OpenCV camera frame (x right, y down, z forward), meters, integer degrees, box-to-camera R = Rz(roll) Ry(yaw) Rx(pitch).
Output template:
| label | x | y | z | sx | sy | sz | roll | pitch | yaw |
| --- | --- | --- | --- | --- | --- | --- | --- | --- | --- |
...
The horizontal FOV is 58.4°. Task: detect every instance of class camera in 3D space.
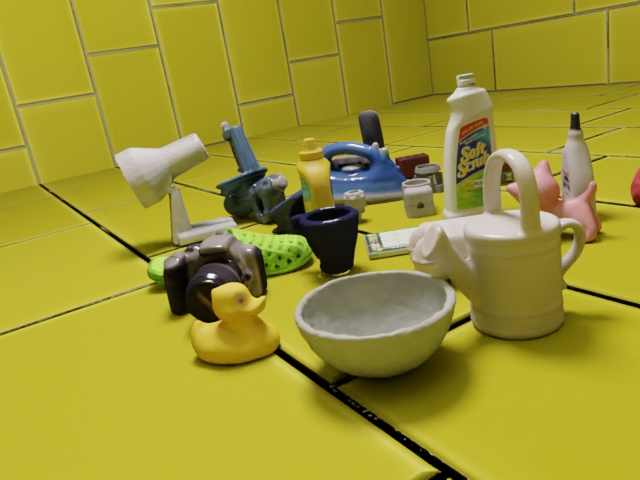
| label | x | y | z | sx | sy | sz | roll | pitch | yaw |
| --- | --- | --- | --- | --- | --- | --- | --- | --- | --- |
| camera | -0.157 | 0.053 | 0.799 | 0.143 | 0.101 | 0.137 | -7 | 17 | 7 |

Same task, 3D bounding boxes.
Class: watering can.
| label | x | y | z | sx | sy | sz | roll | pitch | yaw |
| --- | --- | --- | --- | --- | --- | --- | --- | --- | --- |
| watering can | 0.199 | 0.001 | 0.613 | 0.173 | 0.194 | 0.100 | -18 | 19 | -26 |

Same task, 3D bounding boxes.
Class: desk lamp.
| label | x | y | z | sx | sy | sz | roll | pitch | yaw |
| --- | --- | --- | --- | --- | --- | --- | --- | --- | --- |
| desk lamp | -0.293 | -0.101 | 1.174 | 0.203 | 0.214 | 0.117 | -14 | 18 | -14 |

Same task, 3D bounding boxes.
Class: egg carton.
| label | x | y | z | sx | sy | sz | roll | pitch | yaw |
| --- | --- | --- | --- | --- | --- | --- | --- | --- | --- |
| egg carton | 0.197 | 0.012 | 0.792 | 0.150 | 0.069 | 0.107 | -9 | 17 | 2 |

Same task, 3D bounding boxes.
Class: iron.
| label | x | y | z | sx | sy | sz | roll | pitch | yaw |
| --- | --- | --- | --- | --- | --- | --- | --- | --- | --- |
| iron | 0.080 | -0.158 | 1.280 | 0.257 | 0.141 | 0.119 | -1 | 19 | 25 |

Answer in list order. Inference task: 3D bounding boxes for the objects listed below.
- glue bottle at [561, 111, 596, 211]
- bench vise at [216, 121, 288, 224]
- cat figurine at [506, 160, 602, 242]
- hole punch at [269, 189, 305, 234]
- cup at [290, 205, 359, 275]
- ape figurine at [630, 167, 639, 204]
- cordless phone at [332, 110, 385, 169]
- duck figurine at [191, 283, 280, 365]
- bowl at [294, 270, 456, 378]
| label | x | y | z | sx | sy | sz | roll | pitch | yaw |
| --- | --- | --- | --- | --- | --- | --- | --- | --- | --- |
| glue bottle | 0.413 | -0.120 | 0.925 | 0.037 | 0.173 | 0.078 | -8 | 17 | 4 |
| bench vise | -0.145 | -0.154 | 1.254 | 0.206 | 0.220 | 0.122 | 0 | 20 | 29 |
| cat figurine | 0.351 | -0.061 | 0.862 | 0.127 | 0.118 | 0.067 | 1 | 20 | 30 |
| hole punch | -0.041 | -0.065 | 1.132 | 0.100 | 0.091 | 0.109 | 6 | 23 | 41 |
| cup | 0.008 | 0.003 | 0.879 | 0.117 | 0.095 | 0.092 | 2 | 21 | 33 |
| ape figurine | 0.547 | -0.104 | 0.938 | 0.078 | 0.092 | 0.076 | -10 | 17 | -1 |
| cordless phone | 0.096 | -0.218 | 1.392 | 0.147 | 0.185 | 0.094 | -1 | 19 | 25 |
| duck figurine | -0.104 | 0.092 | 0.668 | 0.104 | 0.086 | 0.077 | -7 | 17 | 10 |
| bowl | 0.060 | 0.094 | 0.593 | 0.167 | 0.075 | 0.167 | -9 | 17 | 3 |
